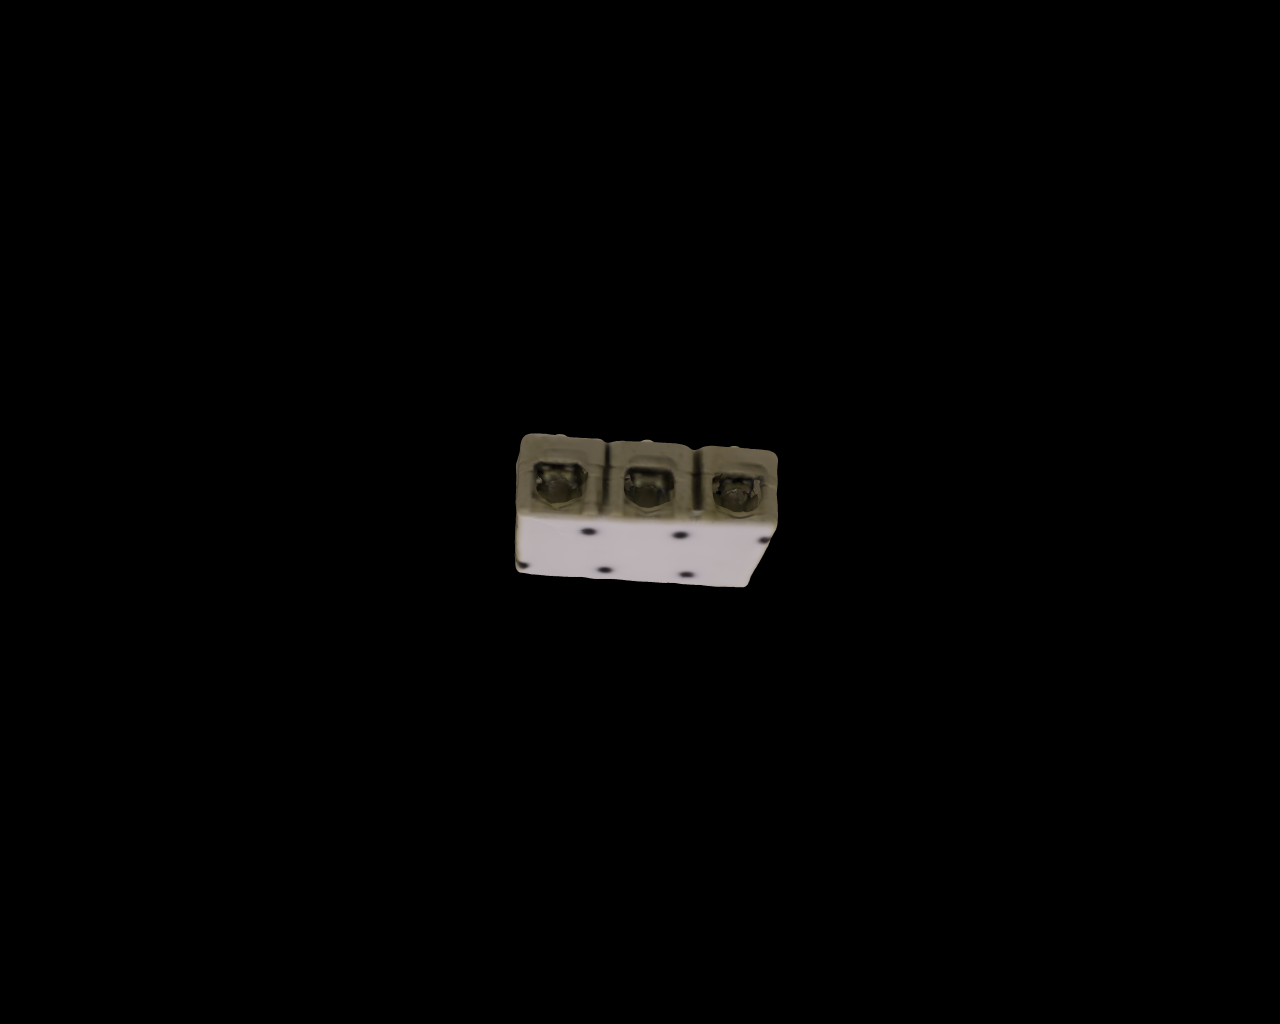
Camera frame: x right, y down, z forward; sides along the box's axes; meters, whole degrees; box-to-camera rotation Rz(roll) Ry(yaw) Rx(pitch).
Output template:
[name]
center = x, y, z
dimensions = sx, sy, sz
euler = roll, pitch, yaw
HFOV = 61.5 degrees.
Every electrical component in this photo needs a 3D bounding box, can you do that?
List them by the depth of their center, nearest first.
[electrical component]
center = 0.001, -0.003, 0.650
dimensions = 0.150, 0.062, 0.089
euler = 4, -28, -7
